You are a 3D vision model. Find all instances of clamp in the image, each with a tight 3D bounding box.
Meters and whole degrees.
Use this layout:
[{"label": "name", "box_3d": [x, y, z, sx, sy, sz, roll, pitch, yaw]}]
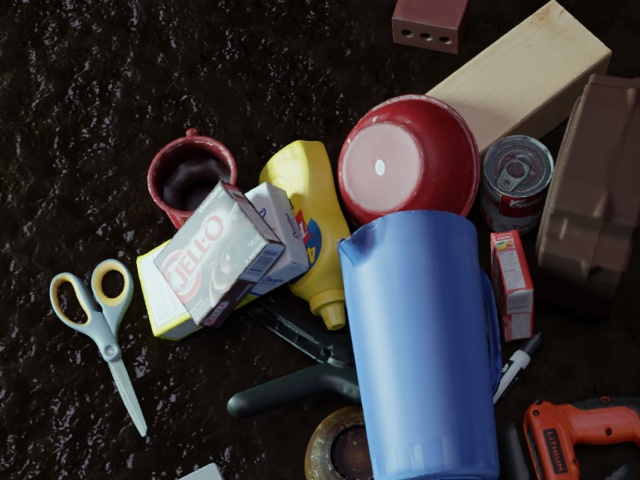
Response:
[{"label": "clamp", "box_3d": [0.186, 0.242, 0.931, 0.120, 0.039, 0.171, 24, 65, 24]}, {"label": "clamp", "box_3d": [0.013, 0.128, 1.035, 0.210, 0.036, 0.164, 11, 36, 5]}]

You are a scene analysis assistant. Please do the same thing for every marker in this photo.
[{"label": "marker", "box_3d": [0.182, 0.138, 1.049, 0.020, 0.020, 0.121, 35, 75, 18]}]

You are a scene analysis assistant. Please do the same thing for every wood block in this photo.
[{"label": "wood block", "box_3d": [0.195, -0.146, 1.131, 0.206, 0.090, 0.091, -37, 68, -10]}]

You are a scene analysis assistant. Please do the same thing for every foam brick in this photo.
[{"label": "foam brick", "box_3d": [0.126, -0.249, 1.202, 0.078, 0.053, 0.051, 12, 69, 12]}]

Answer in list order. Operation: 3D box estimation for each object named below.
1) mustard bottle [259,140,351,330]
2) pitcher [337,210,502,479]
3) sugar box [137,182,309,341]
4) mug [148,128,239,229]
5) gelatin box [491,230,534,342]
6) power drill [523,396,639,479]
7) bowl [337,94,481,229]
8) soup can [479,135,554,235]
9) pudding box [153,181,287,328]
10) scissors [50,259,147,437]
[{"label": "mustard bottle", "box_3d": [-0.008, 0.001, 1.088, 0.058, 0.096, 0.191, 1, 62, -35]}, {"label": "pitcher", "box_3d": [0.100, 0.106, 0.967, 0.149, 0.145, 0.243, -6, 66, 2]}, {"label": "sugar box", "box_3d": [-0.100, 0.024, 1.076, 0.176, 0.048, 0.093, -27, 66, 21]}, {"label": "mug", "box_3d": [-0.129, -0.062, 1.133, 0.093, 0.081, 0.117, -9, 67, 2]}, {"label": "gelatin box", "box_3d": [0.186, 0.046, 1.042, 0.030, 0.089, 0.073, -9, 52, 3]}, {"label": "power drill", "box_3d": [0.296, 0.201, 0.992, 0.187, 0.057, 0.184, -12, 62, -2]}, {"label": "bowl", "box_3d": [0.074, -0.069, 1.058, 0.162, 0.055, 0.162, -2, 86, 33]}, {"label": "soup can", "box_3d": [0.198, -0.053, 1.083, 0.068, 0.102, 0.068, -2, 67, 5]}, {"label": "pudding box", "box_3d": [-0.097, 0.015, 1.025, 0.113, 0.039, 0.090, -47, 61, 14]}, {"label": "scissors", "box_3d": [-0.205, 0.100, 1.108, 0.096, 0.016, 0.202, -39, 69, -11]}]
